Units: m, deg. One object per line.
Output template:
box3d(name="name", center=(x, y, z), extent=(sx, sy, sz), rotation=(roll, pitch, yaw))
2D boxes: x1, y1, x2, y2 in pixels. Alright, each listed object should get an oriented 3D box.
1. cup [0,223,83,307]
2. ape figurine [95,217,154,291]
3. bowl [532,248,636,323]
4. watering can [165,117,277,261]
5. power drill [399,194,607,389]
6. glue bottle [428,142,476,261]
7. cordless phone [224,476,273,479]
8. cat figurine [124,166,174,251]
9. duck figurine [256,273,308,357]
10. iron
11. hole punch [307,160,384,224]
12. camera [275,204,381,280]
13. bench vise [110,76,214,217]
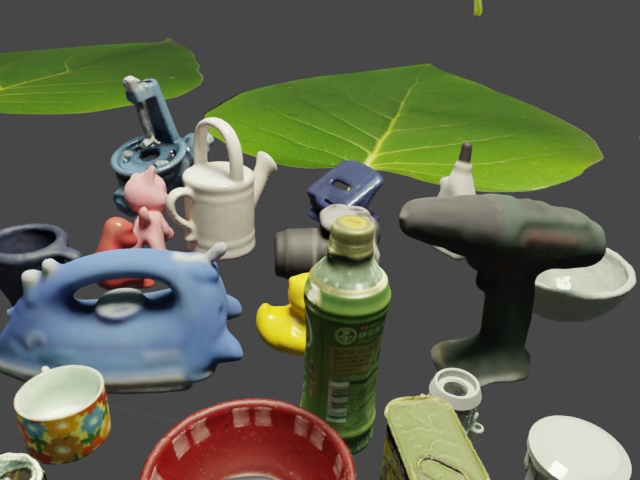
box3d(name="cup", center=(-0.324, 0.041, 0.668), extent=(0.117, 0.095, 0.092), rotation=(9, 28, 12))
box3d(name="ape figurine", center=(-0.253, 0.015, 0.730), extent=(0.076, 0.092, 0.077), rotation=(-3, 28, -11))
box3d(name="bowl", center=(0.305, 0.056, 0.733), extent=(0.167, 0.075, 0.167), rotation=(3, 28, -1))
box3d(name="watering can", center=(-0.139, -0.080, 0.815), extent=(0.100, 0.194, 0.173), rotation=(14, 29, 20))
box3d(name="power drill", center=(0.177, 0.048, 0.589), extent=(0.230, 0.208, 0.075), rotation=(-7, 29, -18))
box3d(name="glue bottle", center=(0.200, -0.060, 0.837), extent=(0.037, 0.173, 0.077), rotation=(-17, 34, -34))
box3d(name="cordless phone", center=(-0.004, 0.198, 0.306), extent=(0.148, 0.185, 0.094), rotation=(-5, 29, -15))
box3d(name="cat figurine", center=(-0.248, -0.046, 0.820), extent=(0.067, 0.118, 0.127), rotation=(-3, 28, -11))
box3d(name="duck figurine", center=(-0.020, 0.077, 0.644), extent=(0.104, 0.086, 0.077), rotation=(4, 28, 2))
box3d(name="iron", center=(-0.209, 0.068, 0.580), extent=(0.258, 0.141, 0.118), rotation=(-2, 28, -9))
box3d(name="hole punch", center=(0.040, -0.073, 0.932), extent=(0.101, 0.091, 0.108), rotation=(-19, 35, -36))
box3d(name="camera", center=(0.007, 0.003, 0.773), extent=(0.137, 0.101, 0.143), rotation=(0, 28, -5))
box3d(name="bench vise", center=(-0.264, -0.168, 0.940), extent=(0.121, 0.220, 0.207), rotation=(9, 28, 11))
